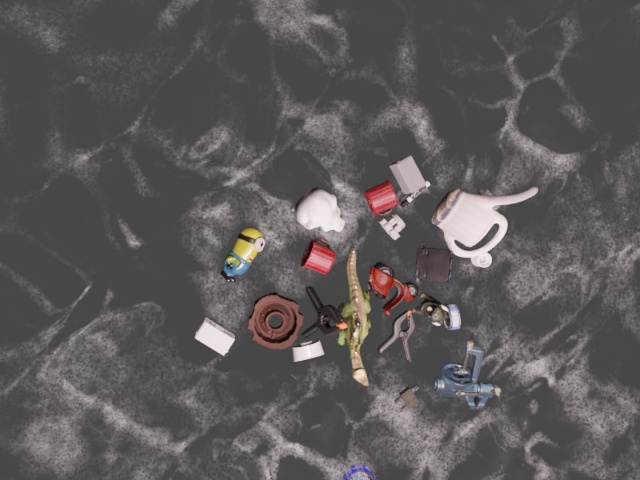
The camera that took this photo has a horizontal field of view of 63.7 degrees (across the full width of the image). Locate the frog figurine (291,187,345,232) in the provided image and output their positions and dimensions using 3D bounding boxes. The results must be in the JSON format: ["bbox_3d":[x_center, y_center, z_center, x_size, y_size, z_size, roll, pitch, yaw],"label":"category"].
[{"bbox_3d":[0.005,-0.081,1.611,0.160,0.121,0.139,44,67,4],"label":"frog figurine"}]

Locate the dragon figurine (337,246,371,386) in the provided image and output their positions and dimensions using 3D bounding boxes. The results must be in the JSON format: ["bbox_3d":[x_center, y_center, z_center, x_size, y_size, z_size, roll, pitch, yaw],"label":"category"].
[{"bbox_3d":[0.113,0.236,1.572,0.122,0.243,0.409,-4,94,-3],"label":"dragon figurine"}]

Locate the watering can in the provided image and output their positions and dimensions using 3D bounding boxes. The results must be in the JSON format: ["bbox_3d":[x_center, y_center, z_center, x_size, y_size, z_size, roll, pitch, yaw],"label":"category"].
[{"bbox_3d":[0.497,-0.089,1.624,0.224,0.106,0.340,33,127,2],"label":"watering can"}]
